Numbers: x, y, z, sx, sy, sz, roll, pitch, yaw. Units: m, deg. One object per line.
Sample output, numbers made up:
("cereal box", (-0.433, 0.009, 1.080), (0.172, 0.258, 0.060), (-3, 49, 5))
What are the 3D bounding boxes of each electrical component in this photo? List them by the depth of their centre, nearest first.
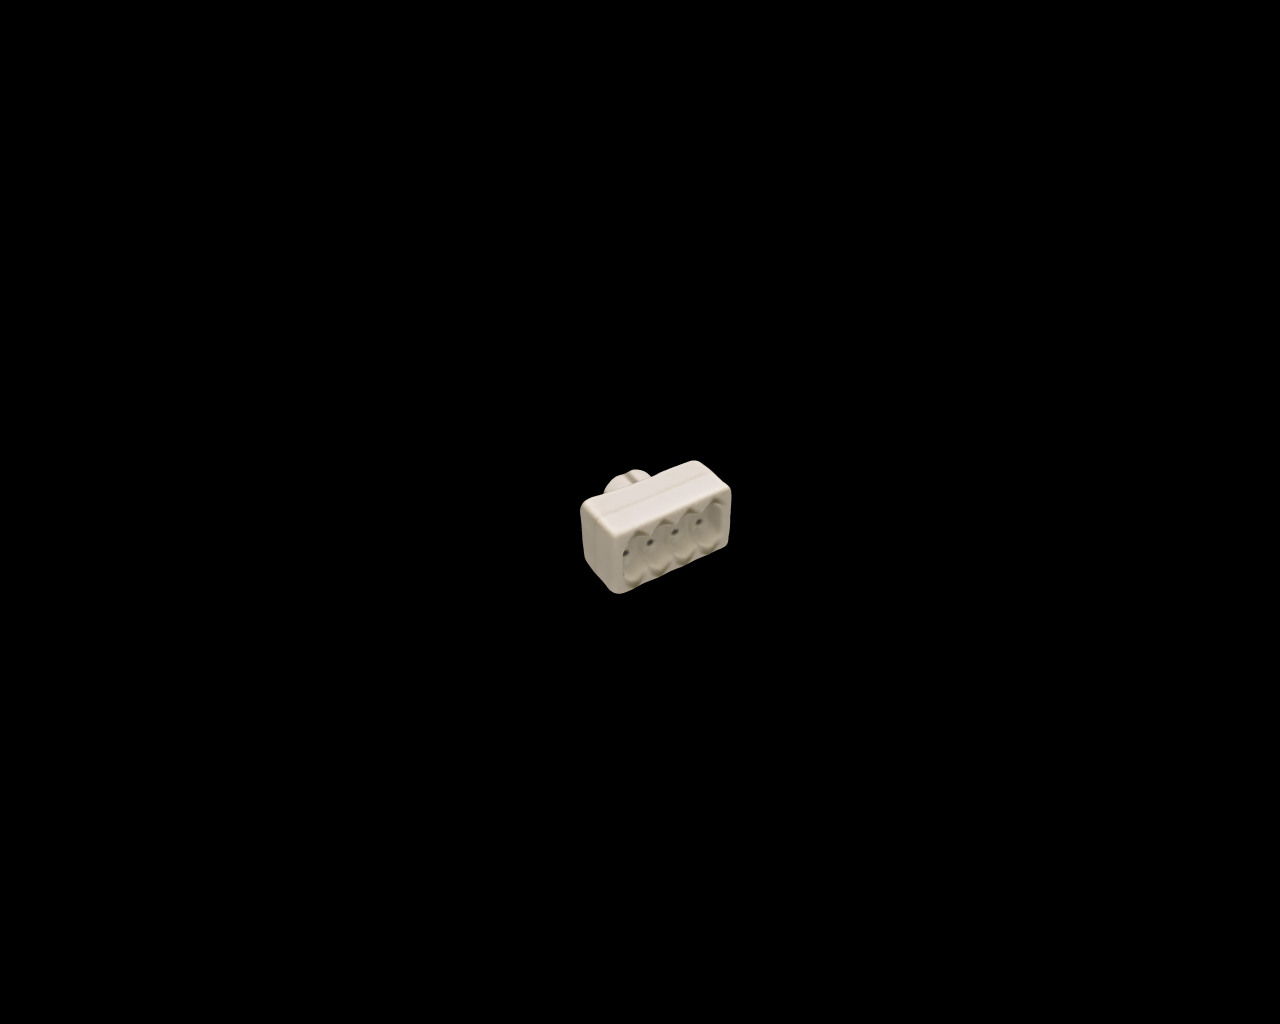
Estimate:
("electrical component", (0.001, -0.003, 0.650), (0.083, 0.047, 0.076), (-22, 45, -23))
